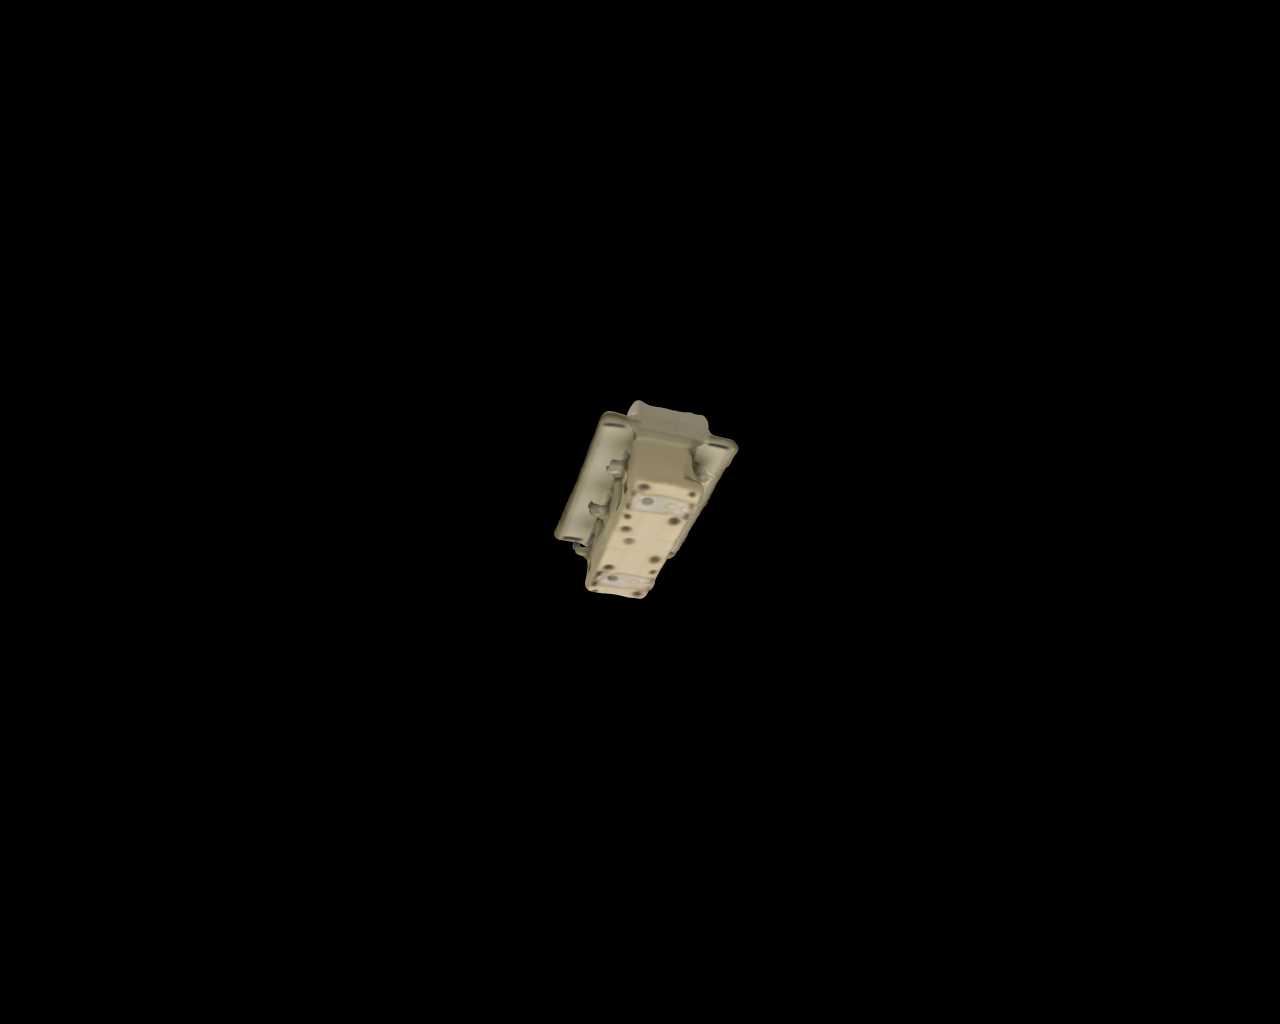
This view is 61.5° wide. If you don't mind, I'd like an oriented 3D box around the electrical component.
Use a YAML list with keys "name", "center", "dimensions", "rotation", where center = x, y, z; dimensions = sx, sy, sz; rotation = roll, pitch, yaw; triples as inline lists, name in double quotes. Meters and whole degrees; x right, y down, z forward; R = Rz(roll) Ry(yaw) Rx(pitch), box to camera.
- name: "electrical component"
  center: [0.001, -0.003, 0.650]
  dimensions: [0.079, 0.063, 0.121]
  rotation: [11, -39, -14]
